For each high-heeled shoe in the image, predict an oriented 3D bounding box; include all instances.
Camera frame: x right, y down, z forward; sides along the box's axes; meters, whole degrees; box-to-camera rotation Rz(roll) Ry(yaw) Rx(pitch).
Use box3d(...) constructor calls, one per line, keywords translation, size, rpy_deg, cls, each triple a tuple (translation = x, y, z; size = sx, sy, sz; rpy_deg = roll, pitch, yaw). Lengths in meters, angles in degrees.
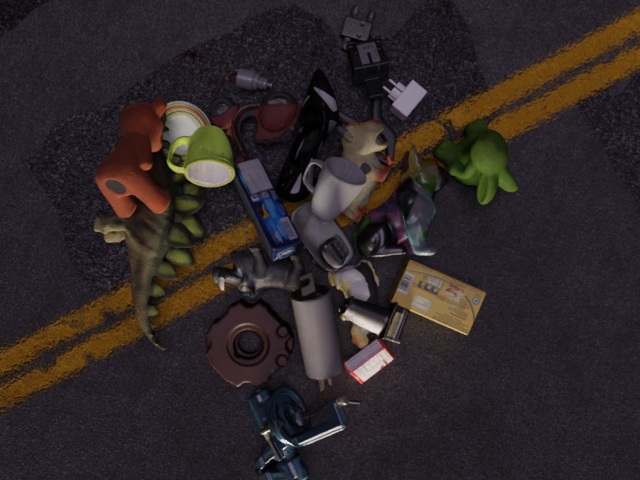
box3d(translation=(-0.037, -0.199, 1.035), size=(0.086, 0.145, 0.248), rpy_deg=(9, 108, 39), cls="high-heeled shoe")

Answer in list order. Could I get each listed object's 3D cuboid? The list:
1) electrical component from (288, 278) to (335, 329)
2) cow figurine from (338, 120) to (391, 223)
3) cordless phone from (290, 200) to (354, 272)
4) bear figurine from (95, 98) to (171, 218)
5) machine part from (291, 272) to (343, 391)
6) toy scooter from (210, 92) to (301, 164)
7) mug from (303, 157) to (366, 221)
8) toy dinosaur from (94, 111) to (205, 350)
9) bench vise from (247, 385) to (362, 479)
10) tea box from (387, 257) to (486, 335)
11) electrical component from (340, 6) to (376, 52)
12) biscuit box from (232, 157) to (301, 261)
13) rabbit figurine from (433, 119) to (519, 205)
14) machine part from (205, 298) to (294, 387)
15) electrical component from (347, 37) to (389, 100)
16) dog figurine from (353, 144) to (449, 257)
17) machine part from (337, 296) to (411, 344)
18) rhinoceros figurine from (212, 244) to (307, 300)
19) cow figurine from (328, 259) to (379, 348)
box3d(translation=(-0.019, 0.137, 1.091), size=(0.078, 0.045, 0.102), rpy_deg=(41, 90, -3), cls="electrical component")
box3d(translation=(0.071, -0.145, 1.053), size=(0.127, 0.085, 0.194), rpy_deg=(28, 112, 2), cls="cow figurine")
box3d(translation=(-0.002, -0.004, 1.021), size=(0.089, 0.184, 0.146), rpy_deg=(-34, 91, 4), cls="cordless phone")
box3d(translation=(-0.328, -0.155, 0.979), size=(0.120, 0.131, 0.196), rpy_deg=(-7, 50, 21), cls="bear figurine")
box3d(translation=(-0.005, 0.176, 1.033), size=(0.079, 0.079, 0.243), rpy_deg=(-10, 105, -1), cls="machine part")
box3d(translation=(-0.127, -0.220, 1.072), size=(0.184, 0.075, 0.135), rpy_deg=(-5, 90, 2), cls="toy scooter")
box3d(translation=(0.016, -0.094, 0.999), size=(0.109, 0.081, 0.107), rpy_deg=(26, 124, -1), cls="mug")
box3d(translation=(-0.332, -0.027, 1.056), size=(0.199, 0.105, 0.471), rpy_deg=(9, 91, -2), cls="toy dinosaur")
box3d(translation=(-0.036, 0.373, 1.041), size=(0.241, 0.128, 0.224), rpy_deg=(-31, 68, 23), cls="bench vise")
box3d(translation=(0.233, 0.111, 1.084), size=(0.170, 0.068, 0.098), rpy_deg=(25, 91, -2), cls="tea box")
box3d(translation=(0.077, -0.427, 1.098), size=(0.063, 0.021, 0.094), rpy_deg=(17, 90, -2), cls="electrical component")
box3d(translation=(-0.106, -0.059, 1.042), size=(0.059, 0.062, 0.203), rpy_deg=(-20, 69, -18), cls="biscuit box")
box3d(translation=(0.306, -0.150, 1.031), size=(0.121, 0.170, 0.159), rpy_deg=(-24, 90, 0), cls="rabbit figurine")
box3d(translation=(-0.144, 0.208, 1.086), size=(0.179, 0.056, 0.179), rpy_deg=(0, 90, 1), cls="machine part")
box3d(translation=(0.098, -0.341, 1.067), size=(0.075, 0.047, 0.119), rpy_deg=(-8, 64, 1), cls="electrical component")
box3d(translation=(0.159, -0.075, 1.065), size=(0.192, 0.108, 0.219), rpy_deg=(-1, 86, 2), cls="dog figurine")
box3d(translation=(0.103, 0.147, 1.034), size=(0.139, 0.039, 0.084), rpy_deg=(19, 93, -13), cls="machine part")
box3d(translation=(-0.120, 0.065, 1.080), size=(0.190, 0.073, 0.112), rpy_deg=(4, 98, -2), cls="rhinoceros figurine")
box3d(translation=(0.085, 0.128, 1.085), size=(0.098, 0.068, 0.167), rpy_deg=(-19, 93, -11), cls="cow figurine")
